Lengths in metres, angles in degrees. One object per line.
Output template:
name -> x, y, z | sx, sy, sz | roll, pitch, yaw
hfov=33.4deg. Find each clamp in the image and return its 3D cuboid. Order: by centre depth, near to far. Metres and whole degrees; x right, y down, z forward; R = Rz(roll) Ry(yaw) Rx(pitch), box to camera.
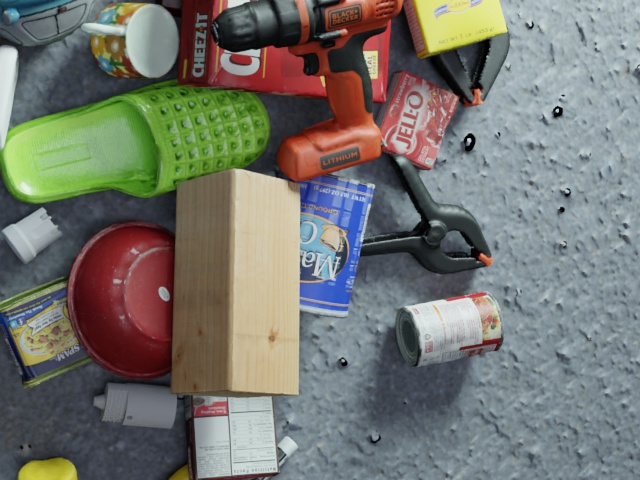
clamp -> 0.149, -0.251, 1.159 | 0.164, 0.036, 0.210 | 1, 93, -14
clamp -> 0.119, -0.021, 1.167 | 0.171, 0.039, 0.120 | 15, 108, -23

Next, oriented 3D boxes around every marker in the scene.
marker -> -0.071, 0.259, 1.140 | 0.121, 0.020, 0.020 | -45, 106, -19

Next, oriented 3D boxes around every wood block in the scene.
wood block -> -0.080, 0.045, 1.026 | 0.090, 0.090, 0.206 | 12, 74, -45

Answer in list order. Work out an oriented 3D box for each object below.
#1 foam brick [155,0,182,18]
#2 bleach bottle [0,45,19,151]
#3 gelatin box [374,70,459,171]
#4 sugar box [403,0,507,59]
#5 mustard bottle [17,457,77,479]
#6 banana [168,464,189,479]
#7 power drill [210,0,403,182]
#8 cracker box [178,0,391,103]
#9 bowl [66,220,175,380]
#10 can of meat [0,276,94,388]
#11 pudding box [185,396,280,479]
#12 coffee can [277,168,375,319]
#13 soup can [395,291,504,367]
foam brick -> -0.132, -0.263, 1.064 | 0.053, 0.051, 0.078 | 6, 94, -18
bleach bottle -> -0.413, -0.150, 0.982 | 0.250, 0.068, 0.102 | 9, 72, -12
gelatin box -> 0.101, -0.129, 1.159 | 0.073, 0.030, 0.089 | 22, 88, -18
sugar box -> 0.125, -0.287, 1.110 | 0.093, 0.048, 0.176 | -17, 96, -11
mustard bottle -> -0.263, 0.320, 1.057 | 0.058, 0.096, 0.191 | -6, 97, -17
banana -> -0.153, 0.294, 1.119 | 0.069, 0.037, 0.197 | 43, 82, -16
power drill -> -0.008, -0.150, 1.001 | 0.184, 0.057, 0.188 | -16, 129, -17
cracker box -> -0.028, -0.225, 1.059 | 0.213, 0.072, 0.164 | 0, 96, -36
bowl -> -0.164, 0.056, 1.051 | 0.161, 0.055, 0.162 | 8, 76, -37
can of meat -> -0.262, 0.087, 1.056 | 0.102, 0.057, 0.084 | -23, 100, -14
pudding box -> -0.092, 0.193, 1.110 | 0.090, 0.039, 0.113 | 0, 76, -18
coffee can -> -0.007, 0.001, 1.101 | 0.102, 0.103, 0.140 | 12, 91, -18
soup can -> 0.142, 0.098, 1.174 | 0.102, 0.069, 0.068 | -9, 98, -15
